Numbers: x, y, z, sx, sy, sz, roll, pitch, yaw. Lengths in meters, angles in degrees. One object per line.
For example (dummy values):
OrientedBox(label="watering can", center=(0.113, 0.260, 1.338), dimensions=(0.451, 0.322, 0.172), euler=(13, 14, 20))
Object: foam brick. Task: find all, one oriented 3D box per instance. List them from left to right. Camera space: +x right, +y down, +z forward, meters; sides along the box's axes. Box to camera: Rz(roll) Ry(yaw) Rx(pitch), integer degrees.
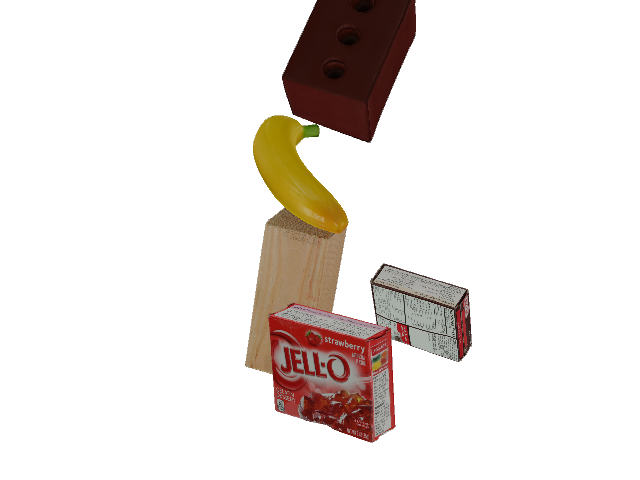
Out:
OrientedBox(label="foam brick", center=(0.018, -0.107, 0.618), dimensions=(0.053, 0.078, 0.051), euler=(19, -15, 12))

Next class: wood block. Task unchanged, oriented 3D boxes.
OrientedBox(label="wood block", center=(-0.033, 0.071, 1.427), dimensions=(0.090, 0.206, 0.090), euler=(14, 21, 13))

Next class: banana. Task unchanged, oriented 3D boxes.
OrientedBox(label="banana", center=(-0.022, -0.066, 0.921), dimensions=(0.069, 0.037, 0.198), euler=(1, 31, -9))

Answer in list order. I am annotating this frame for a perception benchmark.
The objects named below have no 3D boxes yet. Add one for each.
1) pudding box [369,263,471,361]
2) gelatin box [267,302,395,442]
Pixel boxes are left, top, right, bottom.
OrientedBox(label="pudding box", center=(0.116, 0.083, 1.227), dimensions=(0.114, 0.090, 0.039), euler=(16, 46, 27))
OrientedBox(label="gelatin box", center=(0.006, 0.087, 0.716), dimensions=(0.089, 0.073, 0.030), euler=(12, 23, 38))
